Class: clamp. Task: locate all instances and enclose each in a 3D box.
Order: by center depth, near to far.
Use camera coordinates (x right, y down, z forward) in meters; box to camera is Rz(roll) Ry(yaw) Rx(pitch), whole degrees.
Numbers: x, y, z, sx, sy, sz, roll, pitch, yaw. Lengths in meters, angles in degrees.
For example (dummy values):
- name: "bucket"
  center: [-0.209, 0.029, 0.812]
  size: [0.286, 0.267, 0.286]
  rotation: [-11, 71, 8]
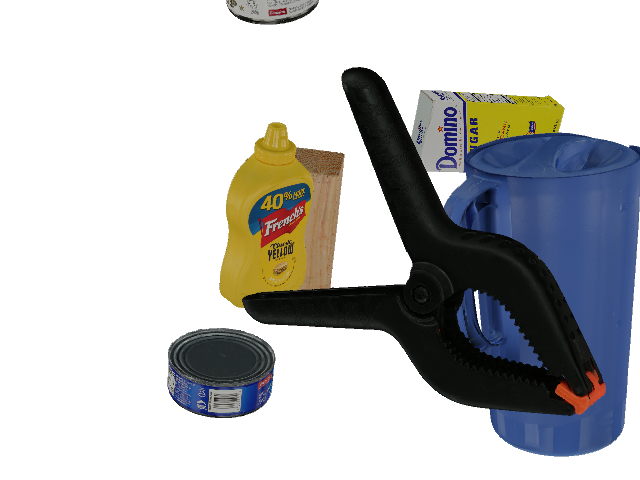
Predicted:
- name: "clamp"
  center: [0.060, 0.015, 0.566]
  size: [0.210, 0.165, 0.036]
  rotation: [29, 25, 25]

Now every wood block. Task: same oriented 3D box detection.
- name: "wood block"
  center: [-0.026, -0.008, 1.380]
  size: [0.090, 0.206, 0.090]
  rotation: [7, 24, 2]

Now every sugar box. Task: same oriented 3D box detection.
- name: "sugar box"
  center: [0.200, -0.129, 1.292]
  size: [0.176, 0.093, 0.048]
  rotation: [-2, 27, -20]

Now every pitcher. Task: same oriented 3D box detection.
- name: "pitcher"
  center: [0.176, 0.044, 0.837]
  size: [0.149, 0.243, 0.145]
  rotation: [-1, 19, 12]

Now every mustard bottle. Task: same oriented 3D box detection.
- name: "mustard bottle"
  center: [-0.052, -0.029, 1.081]
  size: [0.096, 0.192, 0.058]
  rotation: [-17, 37, -35]

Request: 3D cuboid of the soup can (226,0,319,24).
- name: "soup can"
  center: [-0.035, -0.205, 0.714]
  size: [0.068, 0.102, 0.068]
  rotation: [-2, 42, 2]

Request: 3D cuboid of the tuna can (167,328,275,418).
- name: "tuna can"
  center: [-0.080, 0.106, 0.856]
  size: [0.086, 0.034, 0.086]
  rotation: [5, 25, -2]
